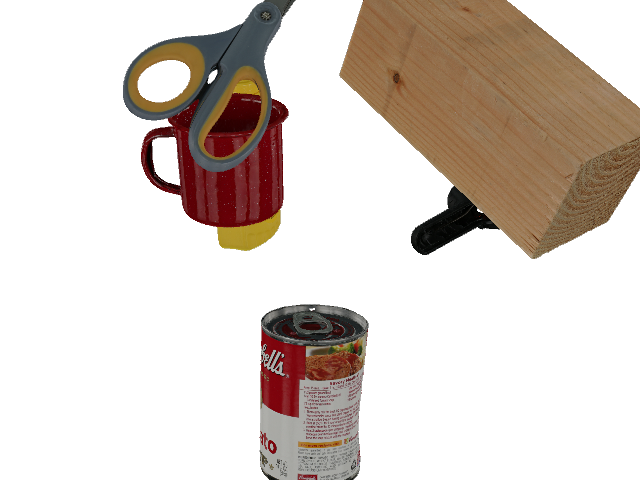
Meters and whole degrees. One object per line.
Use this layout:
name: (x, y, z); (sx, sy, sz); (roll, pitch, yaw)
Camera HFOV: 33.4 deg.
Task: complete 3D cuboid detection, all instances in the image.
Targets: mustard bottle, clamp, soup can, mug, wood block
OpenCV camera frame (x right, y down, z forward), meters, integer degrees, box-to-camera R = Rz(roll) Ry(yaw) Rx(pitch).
mustard bottle: (-0.078, -0.093, 1.089); (0.058, 0.192, 0.096); (7, 27, 20)
clamp: (0.157, -0.027, 0.932); (0.120, 0.039, 0.171); (6, 26, 20)
soup can: (-0.005, 0.099, 0.685); (0.068, 0.102, 0.068); (2, 16, -1)
mug: (-0.083, -0.062, 0.838); (0.117, 0.081, 0.093); (-1, 27, 0)
wood block: (0.119, -0.097, 0.744); (0.090, 0.091, 0.206); (-23, 57, -35)

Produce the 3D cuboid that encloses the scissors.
scissors: (-0.054, -0.133, 0.647); (0.096, 0.201, 0.016); (16, -26, -4)
